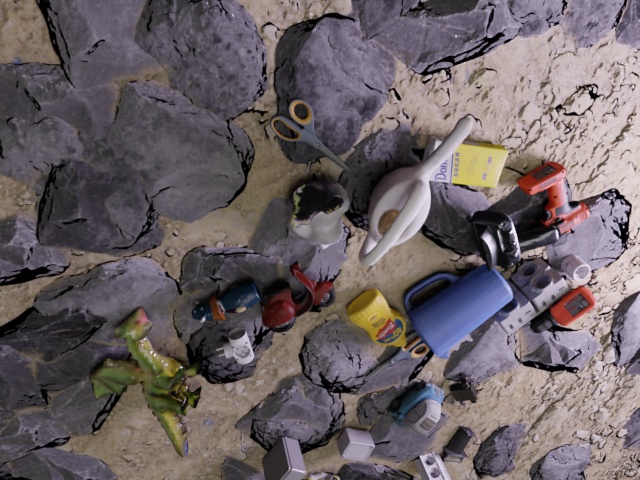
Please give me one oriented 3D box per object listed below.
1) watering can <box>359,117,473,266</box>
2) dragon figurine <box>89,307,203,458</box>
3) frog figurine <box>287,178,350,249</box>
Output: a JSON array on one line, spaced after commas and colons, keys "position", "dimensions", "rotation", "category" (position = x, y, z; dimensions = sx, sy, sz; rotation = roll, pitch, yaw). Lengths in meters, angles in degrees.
[{"position": [0.181, -0.100, 1.030], "dimensions": [0.104, 0.227, 0.344], "rotation": [32, 106, -7], "category": "watering can"}, {"position": [-0.407, 0.343, 1.193], "dimensions": [0.243, 0.124, 0.403], "rotation": [12, 112, 0], "category": "dragon figurine"}, {"position": [0.003, -0.055, 1.093], "dimensions": [0.137, 0.124, 0.157], "rotation": [-40, 155, -1], "category": "frog figurine"}]
